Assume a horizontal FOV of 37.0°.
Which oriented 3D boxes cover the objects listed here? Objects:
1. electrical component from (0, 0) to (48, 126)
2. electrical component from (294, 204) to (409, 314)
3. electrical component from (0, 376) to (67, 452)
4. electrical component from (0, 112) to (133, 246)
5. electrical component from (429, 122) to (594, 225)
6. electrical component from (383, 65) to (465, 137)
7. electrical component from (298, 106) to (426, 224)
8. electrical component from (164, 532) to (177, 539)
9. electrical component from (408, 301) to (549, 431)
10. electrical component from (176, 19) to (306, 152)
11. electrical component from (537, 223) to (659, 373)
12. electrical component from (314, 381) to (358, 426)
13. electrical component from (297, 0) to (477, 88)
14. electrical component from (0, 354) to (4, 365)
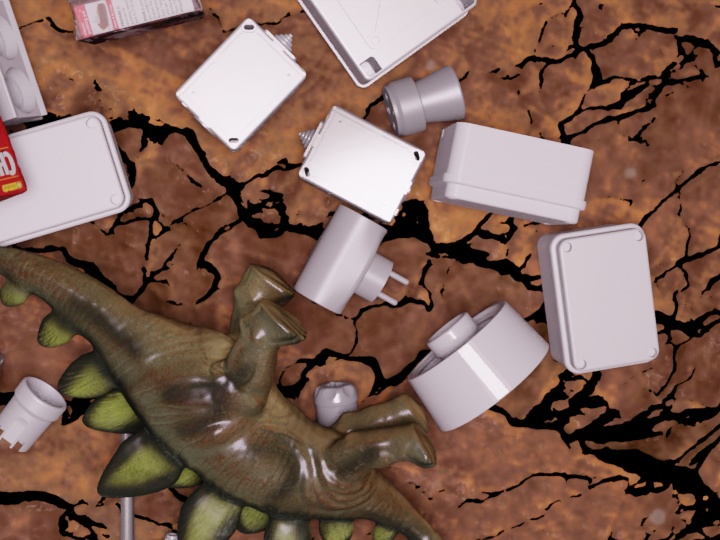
[{"bbox_3d":[-0.289,-0.164,0.797,0.063,0.079,0.121,-15,96,17],"label":"electrical component"},{"bbox_3d":[0.000,0.000,0.855,0.079,0.043,0.077,29,91,-8],"label":"electrical component"},{"bbox_3d":[-0.258,0.113,0.836,0.040,0.040,0.046,39,96,-8],"label":"electrical component"},{"bbox_3d":[-0.236,-0.068,0.815,0.113,0.057,0.078,-17,96,-5],"label":"electrical component"},{"bbox_3d":[0.117,-0.074,0.845,0.113,0.078,0.057,11,90,-7],"label":"electrical component"},{"bbox_3d":[0.050,-0.133,0.849,0.055,0.045,0.045,-17,96,-5],"label":"electrical component"},{"bbox_3d":[-0.004,-0.084,0.842,0.096,0.061,0.061,27,91,0],"label":"electrical component"},{"bbox_3d":[-0.154,0.250,0.856,0.043,0.043,0.081,7,94,-7],"label":"electrical component"},{"bbox_3d":[0.086,0.068,0.841,0.108,0.108,0.060,-39,92,-2],"label":"electrical component"},{"bbox_3d":[-0.086,-0.144,0.824,0.062,0.061,0.096,44,89,-7],"label":"electrical component"},{"bbox_3d":[0.193,0.022,0.872,0.078,0.057,0.113,-9,95,-6],"label":"electrical component"},{"bbox_3d":[-0.017,0.122,0.867,0.035,0.035,0.061,-6,97,-6],"label":"electrical component"},{"bbox_3d":[0.015,-0.216,0.833,0.109,0.056,0.108,-36,97,-3],"label":"electrical component"},{"bbox_3d":[-0.312,0.076,0.807,0.080,0.080,0.051,25,86,-8],"label":"electrical component"}]
